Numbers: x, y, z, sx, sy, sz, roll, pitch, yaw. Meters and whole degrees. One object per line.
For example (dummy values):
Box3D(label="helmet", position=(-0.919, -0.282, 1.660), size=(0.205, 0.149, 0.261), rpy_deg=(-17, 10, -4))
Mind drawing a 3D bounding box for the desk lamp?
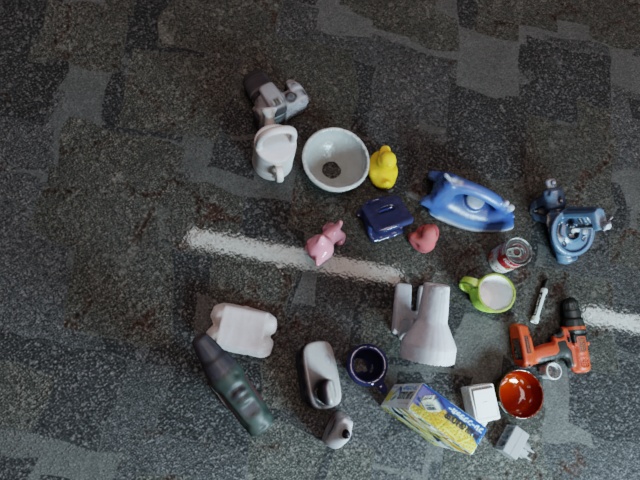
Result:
Box3D(label="desk lamp", position=(0.228, 0.181, 1.269), size=(0.118, 0.213, 0.203), rpy_deg=(7, 74, -7))

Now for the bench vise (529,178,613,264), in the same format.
Box3D(label="bench vise", position=(0.599, -0.055, 1.388), size=(0.122, 0.219, 0.207), rpy_deg=(-34, 83, -15))

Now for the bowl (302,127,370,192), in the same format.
Box3D(label="bowl", position=(0.034, -0.187, 1.407), size=(0.167, 0.074, 0.167), rpy_deg=(2, 75, -8))

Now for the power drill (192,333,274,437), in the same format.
Box3D(label="power drill", position=(-0.183, 0.296, 1.175), size=(0.076, 0.208, 0.229), rpy_deg=(-37, 84, -16))

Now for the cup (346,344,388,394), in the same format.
Box3D(label="cup", position=(0.105, 0.293, 1.282), size=(0.092, 0.095, 0.118), rpy_deg=(-33, 83, -15))

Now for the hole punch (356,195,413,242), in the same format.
Box3D(label="hole punch", position=(0.156, -0.059, 1.385), size=(0.109, 0.091, 0.101), rpy_deg=(-19, 79, -13))

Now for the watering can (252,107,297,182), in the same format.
Box3D(label="watering can", position=(-0.108, -0.225, 1.332), size=(0.101, 0.194, 0.173), rpy_deg=(-31, 82, -15))

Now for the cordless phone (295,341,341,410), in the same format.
Box3D(label="cordless phone", position=(0.007, 0.287, 1.221), size=(0.094, 0.185, 0.147), rpy_deg=(-11, 77, -12))

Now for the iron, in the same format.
Box3D(label="iron", position=(0.386, -0.096, 1.405), size=(0.258, 0.141, 0.119), rpy_deg=(20, 73, -3))

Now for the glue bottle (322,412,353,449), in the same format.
Box3D(label="glue bottle", position=(0.044, 0.402, 1.203), size=(0.037, 0.173, 0.078), rpy_deg=(25, 73, -1))

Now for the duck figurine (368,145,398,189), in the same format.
Box3D(label="duck figurine", position=(0.162, -0.184, 1.421), size=(0.077, 0.086, 0.104), rpy_deg=(-2, 76, -9))

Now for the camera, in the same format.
Box3D(label="camera", position=(-0.119, -0.363, 1.415), size=(0.143, 0.100, 0.137), rpy_deg=(-30, 82, -15))

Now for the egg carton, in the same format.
Box3D(label="egg carton", position=(-0.174, 0.200, 1.275), size=(0.150, 0.069, 0.107), rpy_deg=(12, 74, -6))

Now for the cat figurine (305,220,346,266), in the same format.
Box3D(label="cat figurine", position=(0.012, 0.005, 1.331), size=(0.067, 0.117, 0.128), rpy_deg=(40, 73, 3))

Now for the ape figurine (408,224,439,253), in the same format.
Box3D(label="ape figurine", position=(0.256, -0.012, 1.388), size=(0.078, 0.092, 0.076), rpy_deg=(-2, 76, -9))
